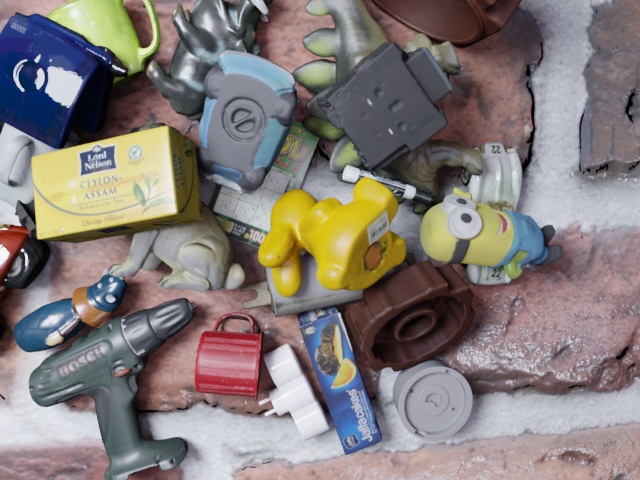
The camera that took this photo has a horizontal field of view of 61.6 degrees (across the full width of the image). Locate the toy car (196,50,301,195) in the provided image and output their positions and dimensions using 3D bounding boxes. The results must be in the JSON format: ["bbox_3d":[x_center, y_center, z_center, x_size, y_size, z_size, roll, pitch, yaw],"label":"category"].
[{"bbox_3d":[-0.083,-0.141,0.651,0.109,0.103,0.161,20,113,4],"label":"toy car"}]

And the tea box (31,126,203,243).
[{"bbox_3d":[-0.223,-0.056,0.595,0.170,0.068,0.098,-11,83,13],"label":"tea box"}]

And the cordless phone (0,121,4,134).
[{"bbox_3d":[-0.406,-0.158,0.587,0.089,0.184,0.146,17,95,-14],"label":"cordless phone"}]

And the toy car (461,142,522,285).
[{"bbox_3d":[0.240,-0.035,0.757,0.073,0.056,0.201,-1,98,-8],"label":"toy car"}]

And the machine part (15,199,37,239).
[{"bbox_3d":[-0.301,-0.044,0.669,0.139,0.039,0.084,-24,107,-33],"label":"machine part"}]

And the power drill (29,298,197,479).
[{"bbox_3d":[-0.245,0.203,0.709,0.232,0.086,0.207,-19,103,-4],"label":"power drill"}]

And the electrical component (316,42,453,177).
[{"bbox_3d":[0.079,-0.156,0.614,0.134,0.058,0.114,-38,111,10],"label":"electrical component"}]

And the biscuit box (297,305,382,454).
[{"bbox_3d":[0.028,0.193,0.754,0.059,0.063,0.202,-20,99,-3],"label":"biscuit box"}]

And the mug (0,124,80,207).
[{"bbox_3d":[-0.352,-0.090,0.647,0.081,0.110,0.107,25,105,-17],"label":"mug"}]

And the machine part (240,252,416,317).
[{"bbox_3d":[0.013,0.050,0.726,0.243,0.079,0.079,-12,99,-6],"label":"machine part"}]

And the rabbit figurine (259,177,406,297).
[{"bbox_3d":[-0.001,-0.002,0.667,0.162,0.173,0.121,-45,141,-17],"label":"rabbit figurine"}]

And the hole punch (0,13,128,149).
[{"bbox_3d":[-0.302,-0.174,0.594,0.142,0.092,0.115,29,123,1],"label":"hole punch"}]

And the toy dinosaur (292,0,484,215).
[{"bbox_3d":[0.074,-0.186,0.683,0.199,0.105,0.470,-25,103,-4],"label":"toy dinosaur"}]

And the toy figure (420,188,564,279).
[{"bbox_3d":[0.216,0.000,0.686,0.180,0.082,0.089,13,116,-19],"label":"toy figure"}]

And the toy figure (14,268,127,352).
[{"bbox_3d":[-0.315,0.091,0.694,0.154,0.057,0.064,-27,76,-1],"label":"toy figure"}]

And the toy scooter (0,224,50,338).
[{"bbox_3d":[-0.435,0.044,0.665,0.135,0.075,0.184,33,96,-11],"label":"toy scooter"}]

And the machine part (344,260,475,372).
[{"bbox_3d":[0.122,0.103,0.718,0.179,0.056,0.179,-13,136,-13],"label":"machine part"}]

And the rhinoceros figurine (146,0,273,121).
[{"bbox_3d":[-0.133,-0.242,0.670,0.112,0.073,0.190,33,92,-10],"label":"rhinoceros figurine"}]

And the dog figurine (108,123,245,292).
[{"bbox_3d":[-0.163,-0.042,0.664,0.172,0.121,0.190,11,95,-5],"label":"dog figurine"}]

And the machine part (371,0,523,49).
[{"bbox_3d":[0.131,-0.318,0.631,0.201,0.201,0.087,31,95,-11],"label":"machine part"}]
